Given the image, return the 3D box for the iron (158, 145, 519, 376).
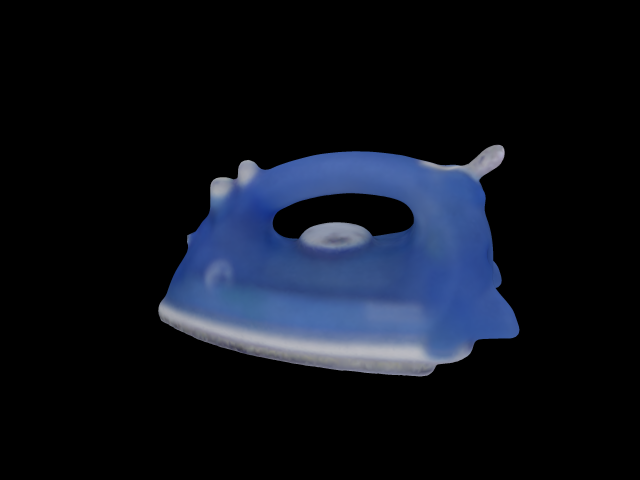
[{"bbox_3d":[0.004,0.001,0.400,0.258,0.141,0.118,2,19,7],"label":"iron"}]
